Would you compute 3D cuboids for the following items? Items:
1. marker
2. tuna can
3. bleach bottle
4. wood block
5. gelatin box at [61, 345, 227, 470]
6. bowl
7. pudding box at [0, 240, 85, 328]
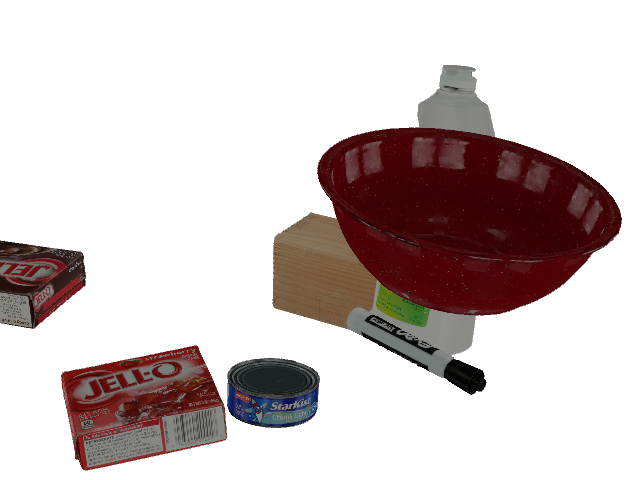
[{"bbox_3d":[0.068,0.079,0.768,0.121,0.020,0.020,26,17,38],"label":"marker"},{"bbox_3d":[-0.044,0.141,0.987,0.086,0.034,0.086,3,16,-1],"label":"tuna can"},{"bbox_3d":[0.101,-0.029,0.944,0.067,0.251,0.103,-10,23,-40],"label":"bleach bottle"},{"bbox_3d":[0.058,0.045,1.167,0.206,0.091,0.090,14,27,25],"label":"wood block"},{"bbox_3d":[-0.108,0.099,0.647,0.089,0.030,0.073,-10,25,-15],"label":"gelatin box"},{"bbox_3d":[0.075,-0.006,0.576,0.162,0.055,0.162,6,27,-3],"label":"bowl"},{"bbox_3d":[-0.276,0.035,0.930,0.114,0.039,0.090,5,23,17],"label":"pudding box"}]
